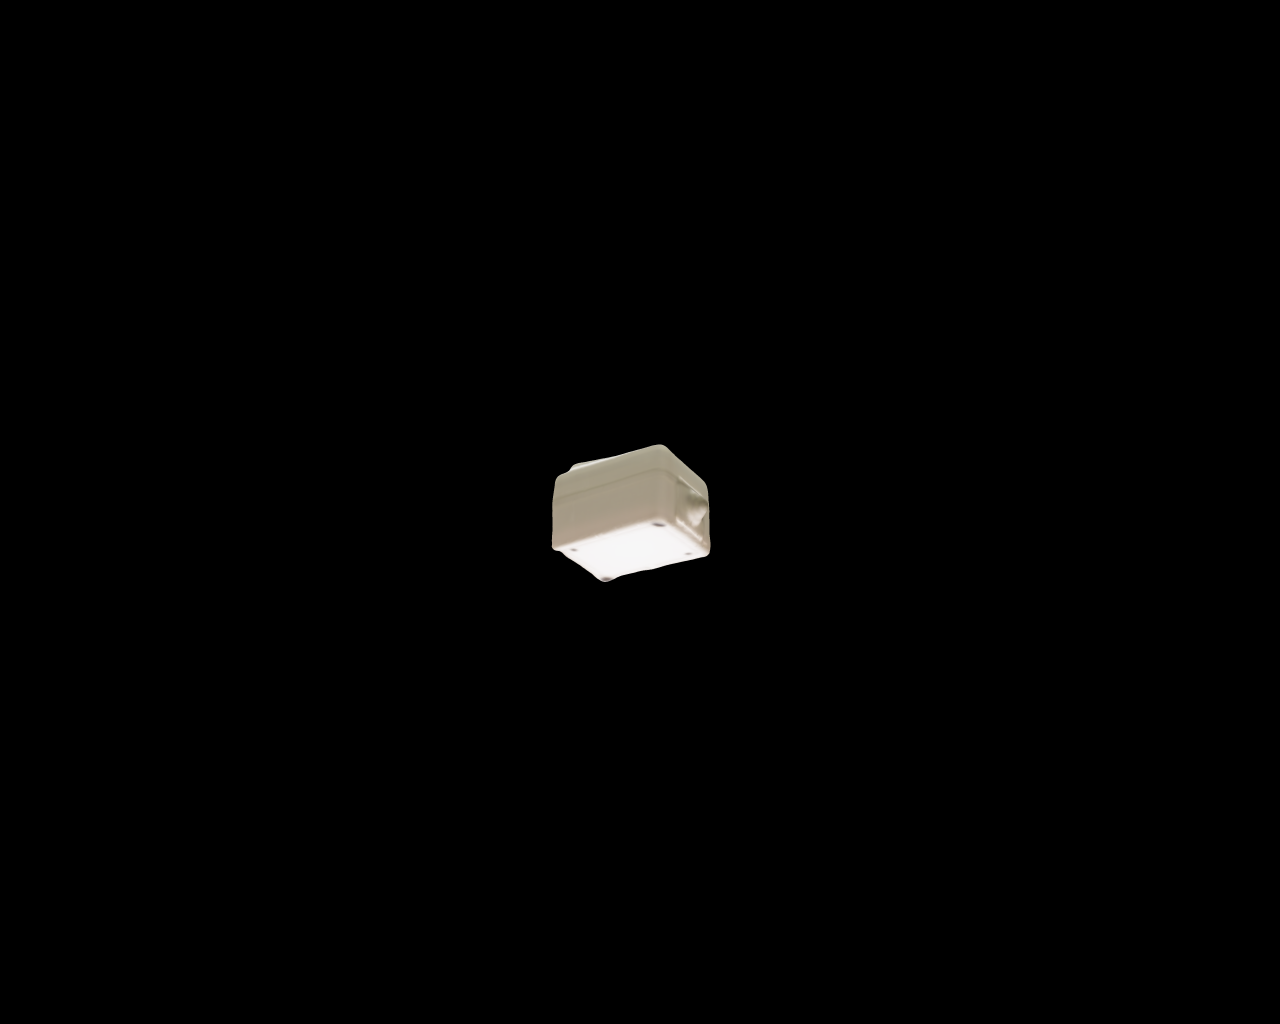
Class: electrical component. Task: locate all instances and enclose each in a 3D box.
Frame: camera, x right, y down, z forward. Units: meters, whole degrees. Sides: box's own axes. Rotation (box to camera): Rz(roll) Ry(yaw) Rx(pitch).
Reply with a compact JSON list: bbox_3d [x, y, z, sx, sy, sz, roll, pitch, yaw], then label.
[{"bbox_3d":[0.001,-0.003,0.650,0.096,0.061,0.061,-15,-32,27],"label":"electrical component"}]
